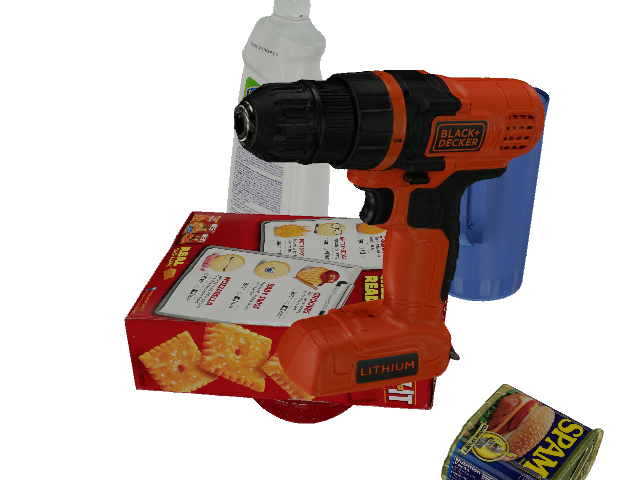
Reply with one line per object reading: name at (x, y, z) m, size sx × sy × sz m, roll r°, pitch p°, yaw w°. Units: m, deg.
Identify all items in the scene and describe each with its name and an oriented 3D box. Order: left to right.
bleach bottle at (-0.030, -0.093, 0.945) m, size 0.103 × 0.251 × 0.067 m, roll 25°, pitch 32°, yaw 32°
cracker box at (-0.015, 0.048, 0.792) m, size 0.214 × 0.072 × 0.164 m, roll 3°, pitch 29°, yaw 10°
bowl at (-0.017, 0.149, 1.158) m, size 0.162 × 0.055 × 0.162 m, roll 3°, pitch 29°, yaw -2°
power drill at (0.028, -0.004, 0.595) m, size 0.184 × 0.188 × 0.057 m, roll -4°, pitch 32°, yaw -27°
pitcher at (0.182, -0.054, 1.222) m, size 0.149 × 0.243 × 0.145 m, roll -9°, pitch 24°, yaw -21°
can of meat at (0.153, 0.164, 0.811) m, size 0.084 × 0.057 × 0.101 m, roll 27°, pitch 40°, yaw 27°
